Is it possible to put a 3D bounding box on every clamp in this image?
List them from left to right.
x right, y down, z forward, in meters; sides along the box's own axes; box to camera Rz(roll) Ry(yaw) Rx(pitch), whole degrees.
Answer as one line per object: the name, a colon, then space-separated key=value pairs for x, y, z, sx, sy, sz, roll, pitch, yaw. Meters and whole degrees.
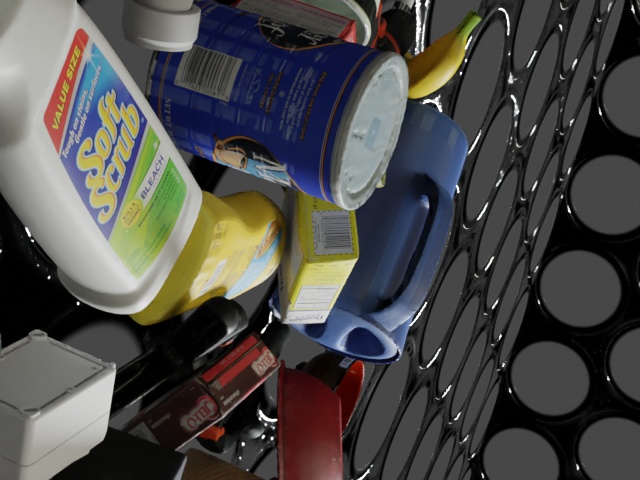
clamp: x=-0.110 y=0.085 z=0.746 sx=0.164 sy=0.036 sz=0.210 roll=-34 pitch=178 yaw=6
clamp: x=-0.074 y=0.154 z=0.969 sx=0.171 sy=0.039 sz=0.120 roll=-38 pitch=138 yaw=-62

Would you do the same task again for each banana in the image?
banana: x=0.095 y=-0.162 z=1.003 sx=0.069 sy=0.037 sz=0.198 roll=-48 pitch=-168 yaw=-11

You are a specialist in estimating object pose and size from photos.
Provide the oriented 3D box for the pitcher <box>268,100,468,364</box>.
pitcher: x=0.062 y=-0.013 z=1.023 sx=0.145 sy=0.149 sz=0.242 roll=70 pitch=40 yaw=-62

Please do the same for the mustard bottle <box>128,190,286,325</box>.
mustard bottle: x=-0.072 y=0.007 z=0.784 sx=0.096 sy=0.058 sz=0.191 roll=-55 pitch=165 yaw=15

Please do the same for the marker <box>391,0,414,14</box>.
marker: x=0.073 y=-0.211 z=1.036 sx=0.121 sy=0.020 sz=0.020 roll=-66 pitch=161 yaw=-12

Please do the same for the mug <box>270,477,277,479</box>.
mug: x=-0.066 y=0.280 z=1.038 sx=0.117 sy=0.093 sz=0.081 roll=-68 pitch=168 yaw=18

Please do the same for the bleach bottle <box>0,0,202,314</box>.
bleach bottle: x=-0.137 y=-0.056 z=0.545 sx=0.102 sy=0.068 sz=0.250 roll=-63 pitch=158 yaw=-19

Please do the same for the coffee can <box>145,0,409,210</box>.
coffee can: x=-0.027 y=-0.089 z=0.691 sx=0.102 sy=0.140 sz=0.103 roll=-54 pitch=155 yaw=-39

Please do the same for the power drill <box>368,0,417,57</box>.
power drill: x=0.047 y=-0.212 z=0.905 sx=0.184 sy=0.057 sz=0.188 roll=-54 pitch=155 yaw=-48

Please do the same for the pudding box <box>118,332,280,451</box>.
pudding box: x=-0.094 y=0.123 z=0.797 sx=0.114 sy=0.039 sz=0.089 roll=-36 pitch=179 yaw=31

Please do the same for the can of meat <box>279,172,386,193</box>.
can of meat: x=0.005 y=-0.078 z=0.859 sx=0.102 sy=0.084 sz=0.057 roll=59 pitch=31 yaw=-66

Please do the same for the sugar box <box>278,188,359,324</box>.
sugar box: x=-0.005 y=0.001 z=0.855 sx=0.176 sy=0.048 sz=0.093 roll=106 pitch=-19 yaw=-71

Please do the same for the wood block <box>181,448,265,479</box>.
wood block: x=-0.106 y=0.302 z=0.946 sx=0.090 sy=0.091 sz=0.206 roll=-43 pitch=147 yaw=-54

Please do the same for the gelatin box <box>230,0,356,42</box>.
gelatin box: x=-0.018 y=-0.132 z=0.754 sx=0.030 sy=0.089 sz=0.073 roll=-55 pitch=156 yaw=-30

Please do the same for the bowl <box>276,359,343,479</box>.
bowl: x=-0.008 y=0.190 z=0.972 sx=0.162 sy=0.055 sz=0.162 roll=0 pitch=89 yaw=-88
